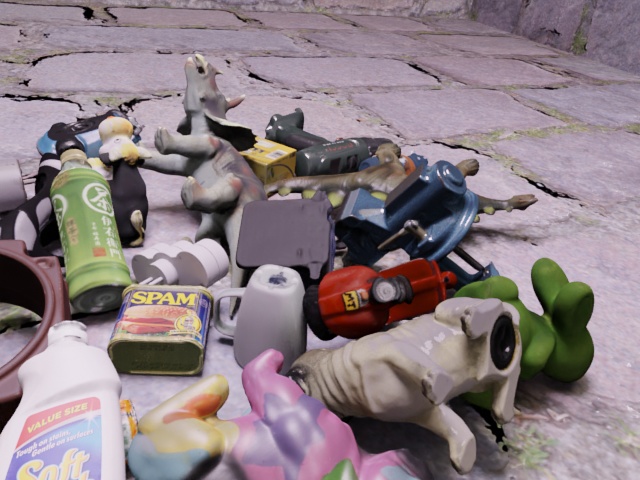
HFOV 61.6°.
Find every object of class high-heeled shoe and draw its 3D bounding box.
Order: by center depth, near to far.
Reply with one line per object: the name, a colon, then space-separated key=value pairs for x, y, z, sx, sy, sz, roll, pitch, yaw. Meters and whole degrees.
high-heeled shoe: x=-0.392 y=-0.039 z=0.697 sx=0.145 sy=0.086 sz=0.249 roll=6 pitch=40 yaw=-43

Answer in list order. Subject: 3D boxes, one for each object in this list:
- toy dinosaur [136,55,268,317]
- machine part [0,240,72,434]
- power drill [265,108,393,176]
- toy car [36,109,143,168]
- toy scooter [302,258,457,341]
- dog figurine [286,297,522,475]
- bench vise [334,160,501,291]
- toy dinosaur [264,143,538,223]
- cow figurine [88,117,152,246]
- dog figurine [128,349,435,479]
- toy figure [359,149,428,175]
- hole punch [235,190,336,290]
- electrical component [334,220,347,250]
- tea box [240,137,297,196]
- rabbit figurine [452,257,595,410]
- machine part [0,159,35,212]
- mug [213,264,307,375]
toy dinosaur: x=-0.140 y=-0.075 z=0.785 sx=0.192 sy=0.131 sz=0.405 roll=-8 pitch=65 yaw=-40
machine part: x=-0.338 y=0.094 z=0.491 sx=0.201 sy=0.087 sz=0.202 roll=-7 pitch=43 yaw=-22
power drill: x=0.008 y=-0.192 z=1.078 sx=0.232 sy=0.085 sz=0.207 roll=-26 pitch=52 yaw=-39
toy car: x=-0.370 y=-0.145 z=0.885 sx=0.162 sy=0.102 sz=0.109 roll=-24 pitch=39 yaw=-23
toy scooter: x=0.073 y=0.060 z=0.587 sx=0.135 sy=0.075 sz=0.184 roll=-19 pitch=-11 yaw=26
dog figurine: x=0.075 y=0.111 z=0.512 sx=0.172 sy=0.121 sz=0.191 roll=-26 pitch=17 yaw=-39
bench vise: x=0.141 y=0.011 z=0.709 sx=0.240 sy=0.223 sz=0.129 roll=35 pitch=32 yaw=-13
toy dinosaur: x=0.107 y=-0.072 z=0.871 sx=0.472 sy=0.104 sz=0.199 roll=5 pitch=34 yaw=10
cow figurine: x=-0.272 y=-0.078 z=0.738 sx=0.068 sy=0.167 sz=0.098 roll=-15 pitch=36 yaw=-41
dog figurine: x=-0.017 y=0.196 z=0.407 sx=0.191 sy=0.108 sz=0.219 roll=-20 pitch=43 yaw=-38
toy figure: x=0.143 y=-0.137 z=1.026 sx=0.154 sy=0.064 sz=0.058 roll=-11 pitch=-2 yaw=-35
hole punch: x=-0.037 y=0.015 z=0.673 sx=0.116 sy=0.092 sz=0.142 roll=-3 pitch=46 yaw=7
electrical component: x=-0.002 y=-0.002 z=0.769 sx=0.094 sy=0.063 sz=0.021 roll=-8 pitch=35 yaw=-22
tea box: x=-0.139 y=-0.143 z=0.965 sx=0.170 sy=0.068 sz=0.098 roll=22 pitch=33 yaw=25
rabbit figurine: x=0.230 y=0.099 z=0.596 sx=0.170 sy=0.159 sz=0.121 roll=14 pitch=19 yaw=-18
machine part: x=-0.512 y=-0.068 z=0.757 sx=0.243 sy=0.079 sz=0.079 roll=-12 pitch=36 yaw=-29
mug: x=-0.062 y=0.078 z=0.585 sx=0.110 sy=0.107 sz=0.081 roll=18 pitch=31 yaw=13
